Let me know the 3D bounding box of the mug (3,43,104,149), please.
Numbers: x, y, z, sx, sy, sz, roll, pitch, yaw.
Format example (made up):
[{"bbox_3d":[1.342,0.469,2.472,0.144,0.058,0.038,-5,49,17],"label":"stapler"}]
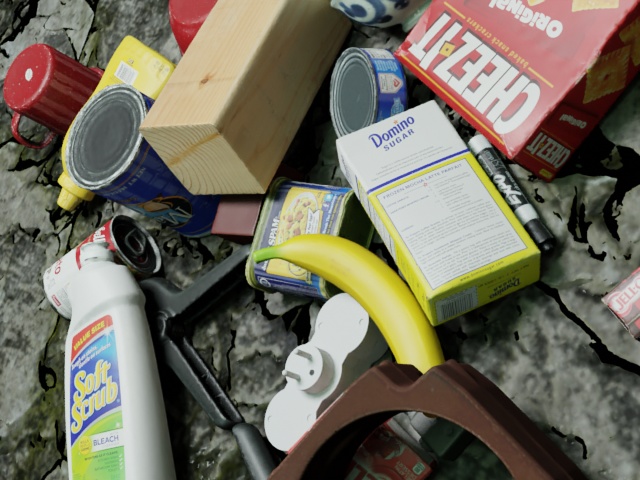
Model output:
[{"bbox_3d":[-0.302,-0.157,1.189,0.093,0.081,0.117,35,95,41],"label":"mug"}]

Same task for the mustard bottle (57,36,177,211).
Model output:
[{"bbox_3d":[-0.219,-0.114,1.123,0.096,0.058,0.192,37,96,35],"label":"mustard bottle"}]

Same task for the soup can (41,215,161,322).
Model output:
[{"bbox_3d":[-0.217,0.030,1.056,0.102,0.068,0.068,-34,55,22],"label":"soup can"}]

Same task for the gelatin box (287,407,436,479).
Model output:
[{"bbox_3d":[0.032,0.166,0.812,0.089,0.030,0.073,45,101,11],"label":"gelatin box"}]

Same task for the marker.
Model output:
[{"bbox_3d":[0.149,-0.035,0.833,0.020,0.020,0.121,-40,53,18],"label":"marker"}]

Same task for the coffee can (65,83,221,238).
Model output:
[{"bbox_3d":[-0.151,-0.071,0.999,0.103,0.140,0.103,-15,63,33],"label":"coffee can"}]

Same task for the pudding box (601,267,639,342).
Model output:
[{"bbox_3d":[0.239,0.031,0.675,0.090,0.113,0.039,-42,56,17],"label":"pudding box"}]

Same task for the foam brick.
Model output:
[{"bbox_3d":[-0.055,-0.034,0.970,0.053,0.051,0.078,6,77,38],"label":"foam brick"}]

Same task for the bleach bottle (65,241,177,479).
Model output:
[{"bbox_3d":[-0.193,0.127,0.970,0.103,0.068,0.251,-20,73,29],"label":"bleach bottle"}]

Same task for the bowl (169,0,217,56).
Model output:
[{"bbox_3d":[-0.102,-0.250,1.090,0.162,0.055,0.162,-16,63,33],"label":"bowl"}]

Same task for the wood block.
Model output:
[{"bbox_3d":[-0.062,-0.148,0.953,0.091,0.090,0.206,2,53,37],"label":"wood block"}]

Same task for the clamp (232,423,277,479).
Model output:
[{"bbox_3d":[-0.032,0.220,0.858,0.172,0.039,0.120,11,85,35],"label":"clamp"}]

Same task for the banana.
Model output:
[{"bbox_3d":[0.038,0.052,0.827,0.198,0.037,0.069,40,83,23],"label":"banana"}]

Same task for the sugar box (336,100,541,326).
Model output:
[{"bbox_3d":[0.089,-0.025,0.838,0.093,0.048,0.176,-22,52,-7],"label":"sugar box"}]

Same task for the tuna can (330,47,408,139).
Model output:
[{"bbox_3d":[0.041,-0.122,0.916,0.086,0.033,0.086,177,90,-65],"label":"tuna can"}]

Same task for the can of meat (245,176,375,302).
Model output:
[{"bbox_3d":[-0.006,0.001,0.914,0.084,0.057,0.102,9,79,37],"label":"can of meat"}]

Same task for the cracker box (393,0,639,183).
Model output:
[{"bbox_3d":[0.179,-0.180,0.826,0.214,0.072,0.164,-52,49,15],"label":"cracker box"}]

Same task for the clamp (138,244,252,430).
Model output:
[{"bbox_3d":[-0.135,0.093,0.990,0.210,0.036,0.164,-7,72,37],"label":"clamp"}]
